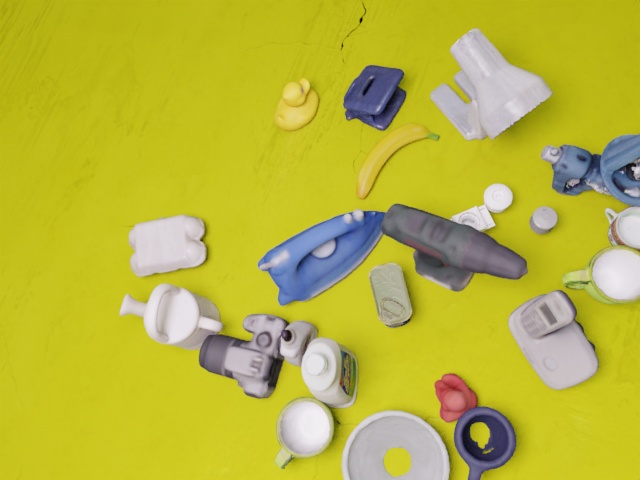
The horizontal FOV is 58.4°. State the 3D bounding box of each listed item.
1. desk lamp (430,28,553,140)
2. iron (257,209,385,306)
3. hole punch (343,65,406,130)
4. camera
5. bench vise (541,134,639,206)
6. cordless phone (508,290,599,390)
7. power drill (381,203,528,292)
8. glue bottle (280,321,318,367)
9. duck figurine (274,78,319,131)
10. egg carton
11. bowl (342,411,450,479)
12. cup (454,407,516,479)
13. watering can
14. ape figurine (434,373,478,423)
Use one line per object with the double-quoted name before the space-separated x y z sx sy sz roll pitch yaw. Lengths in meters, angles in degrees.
"desk lamp" 0.286 -0.254 0.990 0.118 0.214 0.203 -37 72 -2
"iron" 0.009 0.004 1.003 0.258 0.141 0.118 -33 72 -1
"hole punch" 0.100 -0.279 1.092 0.101 0.091 0.109 28 81 16
"camera" -0.136 0.192 0.997 0.136 0.101 0.143 11 77 12
"bench vise" 0.472 -0.116 0.918 0.207 0.220 0.121 -3 74 9
"cordless phone" 0.369 0.150 0.880 0.094 0.185 0.147 -32 72 0
"power drill" 0.212 0.020 0.930 0.229 0.208 0.076 25 80 15
"glue bottle" -0.042 0.167 0.950 0.037 0.173 0.078 12 77 13
"duck figurine" -0.052 -0.270 1.118 0.077 0.086 0.104 40 84 17
"egg carton" -0.289 0.010 1.089 0.150 0.069 0.107 -12 73 6
"bowl" 0.121 0.360 0.921 0.167 0.075 0.167 -2 74 9
"cup" 0.251 0.322 0.899 0.091 0.095 0.118 15 78 13
"watering can" -0.257 0.132 0.984 0.172 0.194 0.101 -11 73 6
"ape figurine" 0.217 0.257 0.924 0.076 0.092 0.078 22 79 15
